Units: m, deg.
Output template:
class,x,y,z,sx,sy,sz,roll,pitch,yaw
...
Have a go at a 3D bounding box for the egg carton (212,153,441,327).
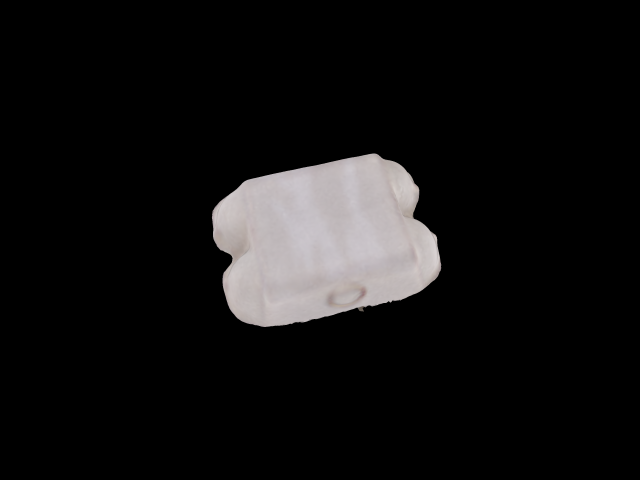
class,x,y,z,sx,sy,sz,roll,pitch,yaw
egg carton,0.004,0.001,0.400,0.150,0.069,0.107,-13,64,-7
